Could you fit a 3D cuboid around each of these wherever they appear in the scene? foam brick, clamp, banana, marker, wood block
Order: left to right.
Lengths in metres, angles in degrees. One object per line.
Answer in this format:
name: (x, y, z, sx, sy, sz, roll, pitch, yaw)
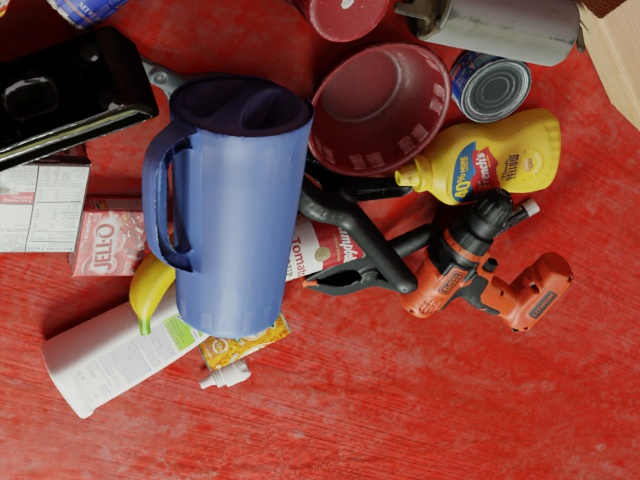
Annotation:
banana: (-0.136, 0.013, 1.133, 0.197, 0.037, 0.069, -43, 142, -8)
clamp: (0.026, -0.050, 1.138, 0.209, 0.164, 0.036, 33, 128, -19)
clamp: (0.059, 0.038, 1.270, 0.171, 0.039, 0.120, -11, 135, -6)
foam brick: (0.169, -0.016, 1.268, 0.051, 0.053, 0.078, 0, 129, -27)
marker: (0.215, -0.013, 1.318, 0.121, 0.020, 0.020, -32, 135, 3)
wood block: (0.345, -0.217, 1.152, 0.091, 0.090, 0.206, -36, 136, 6)

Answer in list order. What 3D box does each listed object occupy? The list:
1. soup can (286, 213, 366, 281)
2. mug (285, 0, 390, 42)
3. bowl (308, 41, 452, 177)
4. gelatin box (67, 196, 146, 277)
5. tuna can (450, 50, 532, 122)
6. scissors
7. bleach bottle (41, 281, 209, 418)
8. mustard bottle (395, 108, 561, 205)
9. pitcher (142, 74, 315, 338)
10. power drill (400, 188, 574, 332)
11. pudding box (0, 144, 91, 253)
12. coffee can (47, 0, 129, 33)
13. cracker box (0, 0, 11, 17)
soup can: (-0.008, 0.001, 1.185, 0.102, 0.068, 0.068, -17, 134, -11)
mug: (0.024, -0.236, 0.979, 0.117, 0.081, 0.093, -8, 132, -20)
bowl: (0.051, -0.145, 1.093, 0.162, 0.055, 0.162, -14, 134, -16)
gelatin box: (-0.217, -0.002, 1.103, 0.073, 0.030, 0.089, 0, 128, -27)
tuna can: (0.183, -0.169, 1.149, 0.086, 0.034, 0.086, -13, 136, -13)
scissors: (-0.155, -0.140, 1.022, 0.201, 0.016, 0.096, 10, 123, -33)
bleach bottle: (-0.177, 0.100, 1.193, 0.250, 0.068, 0.102, -27, 139, -7)
mustard bottle: (0.175, -0.088, 1.203, 0.191, 0.058, 0.096, -12, 129, -17)
pitcher: (-0.090, -0.025, 1.027, 0.149, 0.145, 0.243, 5, 122, -3)
power drill: (0.208, 0.030, 1.251, 0.187, 0.057, 0.185, 19, 122, -34)
pudding box: (-0.276, -0.040, 1.035, 0.089, 0.039, 0.114, 0, 130, -27)
coffee can: (-0.166, -0.249, 0.858, 0.140, 0.103, 0.102, -37, 135, 8)
cracker box: (-0.271, -0.280, 0.751, 0.164, 0.072, 0.214, 29, 116, -6)
